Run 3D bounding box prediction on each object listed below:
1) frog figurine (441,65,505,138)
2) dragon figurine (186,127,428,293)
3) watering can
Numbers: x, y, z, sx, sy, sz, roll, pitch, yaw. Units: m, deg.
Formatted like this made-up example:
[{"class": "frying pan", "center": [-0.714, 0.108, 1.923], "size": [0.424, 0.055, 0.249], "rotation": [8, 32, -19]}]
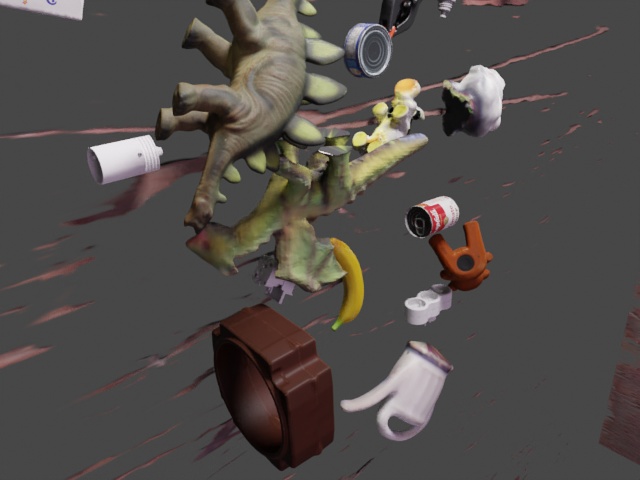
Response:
[{"class": "frog figurine", "center": [0.332, -0.286, 1.043], "size": [0.161, 0.123, 0.136], "rotation": [-26, 103, -23]}, {"class": "dragon figurine", "center": [0.002, -0.040, 0.789], "size": [0.412, 0.124, 0.239], "rotation": [-8, 114, -29]}, {"class": "watering can", "center": [0.182, 0.323, 1.124], "size": [0.342, 0.105, 0.226], "rotation": [40, 75, -46]}]
